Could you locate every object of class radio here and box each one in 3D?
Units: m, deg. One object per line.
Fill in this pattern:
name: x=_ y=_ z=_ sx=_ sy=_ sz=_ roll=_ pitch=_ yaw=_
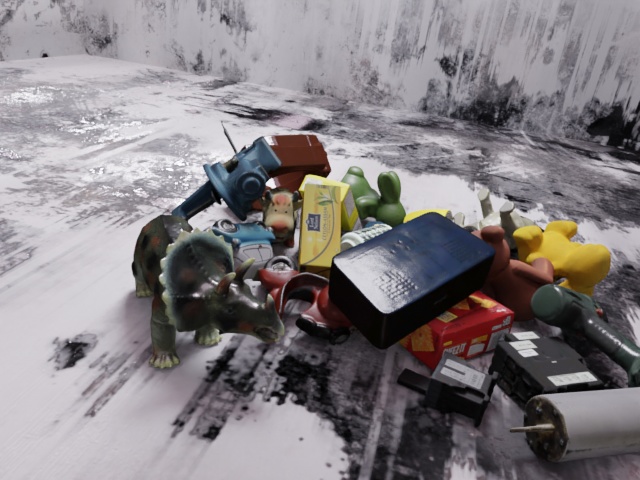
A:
radio: x=0.129 y=0.047 z=0.773 sx=0.229 sy=0.073 sz=0.131 roll=-23 pitch=47 yaw=-32

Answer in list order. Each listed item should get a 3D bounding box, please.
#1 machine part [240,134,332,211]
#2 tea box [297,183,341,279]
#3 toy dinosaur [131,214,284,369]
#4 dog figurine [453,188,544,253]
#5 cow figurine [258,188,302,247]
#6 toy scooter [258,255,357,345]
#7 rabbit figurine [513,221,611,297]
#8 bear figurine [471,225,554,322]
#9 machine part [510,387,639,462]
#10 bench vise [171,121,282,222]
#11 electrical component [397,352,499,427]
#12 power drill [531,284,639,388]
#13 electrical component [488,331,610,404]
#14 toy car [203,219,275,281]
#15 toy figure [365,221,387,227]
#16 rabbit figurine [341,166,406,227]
machine part: x=-0.092 y=-0.142 z=1.182 sx=0.201 sy=0.201 sz=0.087 roll=-8 pitch=68 yaw=-33
tea box: x=-0.002 y=-0.003 z=0.928 sx=0.068 sy=0.098 sz=0.170 roll=6 pitch=58 yaw=-4
toy dinosaur: x=-0.202 y=0.034 z=0.755 sx=0.131 sy=0.192 sz=0.405 roll=-5 pitch=28 yaw=-33
dog figurine: x=0.384 y=0.004 z=1.155 sx=0.190 sy=0.172 sz=0.121 roll=35 pitch=17 yaw=-37
cow figurine: x=-0.079 y=-0.054 z=1.068 sx=0.085 sy=0.127 sz=0.195 roll=3 pitch=22 yaw=-5
toy scooter: x=-0.019 y=0.103 z=0.797 sx=0.184 sy=0.075 sz=0.135 roll=22 pitch=45 yaw=7
rabbit figurine: x=0.446 y=0.046 z=0.977 sx=0.122 sy=0.162 sz=0.173 roll=0 pitch=3 yaw=-21
bear figurine: x=0.302 y=0.043 z=0.906 sx=0.195 sy=0.120 sz=0.132 roll=46 pitch=32 yaw=-13
machine part: x=0.340 y=0.221 z=0.649 sx=0.243 sy=0.079 sz=0.079 roll=0 pitch=25 yaw=-15
bench vise: x=-0.182 y=-0.093 z=0.975 sx=0.241 sy=0.128 sz=0.224 roll=-35 pitch=34 yaw=1
electrical component: x=0.166 y=0.186 z=0.707 sx=0.119 sy=0.047 sz=0.075 roll=22 pitch=26 yaw=25
power drill: x=0.438 y=0.145 z=0.807 sx=0.232 sy=0.086 sz=0.207 roll=23 pitch=22 yaw=-33
electrical component: x=0.308 y=0.182 z=0.749 sx=0.115 sy=0.058 sz=0.134 roll=2 pitch=25 yaw=-20
toy car: x=-0.136 y=0.031 z=0.911 sx=0.161 sy=0.109 sz=0.103 roll=-4 pitch=48 yaw=-50
toy figure: x=0.144 y=0.008 z=1.083 sx=0.064 sy=0.057 sz=0.155 roll=22 pitch=9 yaw=-34
rabbit figurine: x=0.124 y=-0.083 z=1.203 sx=0.170 sy=0.159 sz=0.121 roll=29 pitch=18 yaw=9
